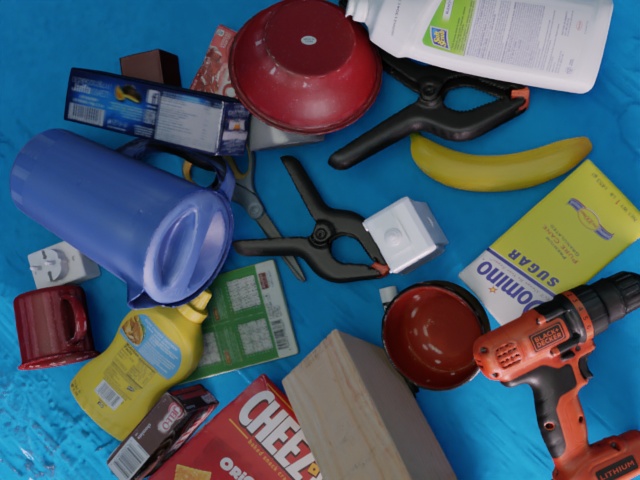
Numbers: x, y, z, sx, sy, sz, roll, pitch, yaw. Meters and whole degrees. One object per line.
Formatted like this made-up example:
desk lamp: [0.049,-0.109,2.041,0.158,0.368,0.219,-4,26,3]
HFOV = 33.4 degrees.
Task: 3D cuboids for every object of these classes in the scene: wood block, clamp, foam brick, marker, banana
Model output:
wood block: [0.051,0.199,1.050,0.090,0.090,0.206,-46,44,19]
clamp: [0.110,-0.157,1.113,0.210,0.036,0.164,-5,69,10]
foam brick: [-0.189,-0.170,1.205,0.051,0.053,0.078,-9,86,17]
marker: [0.085,0.109,1.132,0.020,0.020,0.121,-14,85,16]
banana: [0.176,-0.083,1.099,0.198,0.037,0.069,9,92,17]
clamp: [-0.008,0.001,1.149,0.171,0.039,0.120,38,95,13]

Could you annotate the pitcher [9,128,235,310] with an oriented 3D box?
pitcher: [-0.215,-0.042,1.160,0.243,0.148,0.145,27,120,30]

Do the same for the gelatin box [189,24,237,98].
gelatin box: [-0.096,-0.185,1.189,0.073,0.030,0.089,28,97,15]

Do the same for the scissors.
scissors: [-0.091,-0.033,1.190,0.096,0.016,0.202,-21,83,14]

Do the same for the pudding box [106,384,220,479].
pudding box: [-0.171,0.212,1.173,0.039,0.090,0.113,46,102,14]

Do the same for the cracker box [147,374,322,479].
cracker box: [-0.081,0.272,1.111,0.213,0.072,0.164,-42,77,-14]

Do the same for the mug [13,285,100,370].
mug: [-0.296,0.096,1.207,0.117,0.093,0.081,-25,74,51]

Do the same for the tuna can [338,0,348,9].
tuna can: [0.063,-0.258,1.112,0.086,0.086,0.034,7,89,17]

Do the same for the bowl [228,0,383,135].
bowl: [-0.013,-0.189,1.080,0.162,0.055,0.162,2,67,-5]

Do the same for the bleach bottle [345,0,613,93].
bleach bottle: [0.152,-0.216,1.052,0.250,0.068,0.102,12,96,-4]

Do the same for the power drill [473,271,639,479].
power drill: [0.260,0.141,1.034,0.184,0.057,0.187,-24,93,-5]

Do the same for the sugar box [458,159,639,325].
sugar box: [0.235,0.011,1.075,0.176,0.048,0.093,-44,78,10]

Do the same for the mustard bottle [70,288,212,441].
mustard bottle: [-0.185,0.124,1.179,0.096,0.058,0.192,43,102,12]
